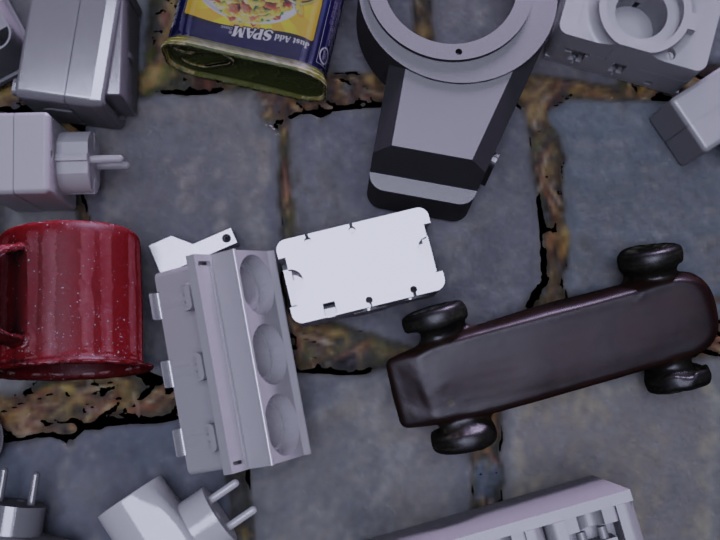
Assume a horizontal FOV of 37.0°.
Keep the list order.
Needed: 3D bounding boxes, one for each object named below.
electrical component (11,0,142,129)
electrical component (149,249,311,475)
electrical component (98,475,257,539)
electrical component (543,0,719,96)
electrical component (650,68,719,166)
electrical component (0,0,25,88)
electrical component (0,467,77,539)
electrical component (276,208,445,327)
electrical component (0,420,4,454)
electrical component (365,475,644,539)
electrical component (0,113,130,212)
[{"bbox_3d":[-0.164,-0.139,0.650,0.061,0.061,0.096,8,84,0],"label":"electrical component"},{"bbox_3d":[-0.076,0.054,0.626,0.063,0.079,0.121,-14,84,26],"label":"electrical component"},{"bbox_3d":[-0.099,0.154,0.629,0.079,0.044,0.077,-34,86,-4],"label":"electrical component"},{"bbox_3d":[0.179,-0.196,0.660,0.089,0.061,0.150,16,84,1],"label":"electrical component"},{"bbox_3d":[0.237,-0.089,0.657,0.083,0.047,0.075,-33,86,-4],"label":"electrical component"},{"bbox_3d":[-0.265,-0.136,0.651,0.113,0.057,0.078,-29,85,-3],"label":"electrical component"},{"bbox_3d":[-0.205,0.156,0.628,0.077,0.043,0.079,8,84,0],"label":"electrical component"},{"bbox_3d":[0.000,0.000,0.640,0.089,0.055,0.050,-14,84,-2],"label":"electrical component"},{"bbox_3d":[-0.235,0.099,0.624,0.043,0.062,0.043,0,84,-1],"label":"electrical component"},{"bbox_3d":[0.079,0.170,0.606,0.150,0.089,0.061,-15,84,-2],"label":"electrical component"},{"bbox_3d":[-0.177,-0.063,0.640,0.077,0.065,0.047,-1,84,-1],"label":"electrical component"}]
